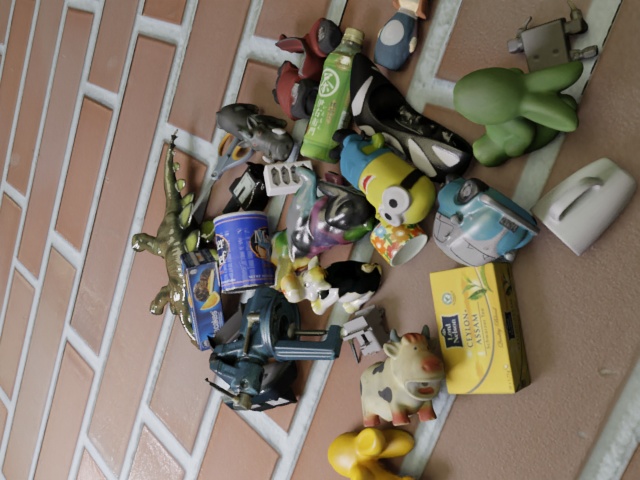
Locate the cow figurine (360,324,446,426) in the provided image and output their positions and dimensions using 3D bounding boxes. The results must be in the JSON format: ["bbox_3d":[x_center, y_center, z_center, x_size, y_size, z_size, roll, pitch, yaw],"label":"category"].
[{"bbox_3d":[0.118,0.199,0.773,0.195,0.085,0.127,130,132,-62],"label":"cow figurine"}]

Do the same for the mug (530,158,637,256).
[{"bbox_3d":[0.316,-0.049,0.643,0.107,0.109,0.081,-47,51,14],"label":"mug"}]

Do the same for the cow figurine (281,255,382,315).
[{"bbox_3d":[0.023,0.066,0.838,0.098,0.167,0.068,-42,58,32],"label":"cow figurine"}]

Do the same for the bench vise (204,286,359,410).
[{"bbox_3d":[-0.061,0.176,0.897,0.241,0.128,0.224,-4,42,22],"label":"bench vise"}]

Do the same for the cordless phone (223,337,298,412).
[{"bbox_3d":[-0.109,0.220,1.008,0.147,0.088,0.184,-26,52,36],"label":"cordless phone"}]

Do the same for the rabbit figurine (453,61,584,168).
[{"bbox_3d":[0.238,-0.159,0.665,0.159,0.170,0.121,3,90,41],"label":"rabbit figurine"}]

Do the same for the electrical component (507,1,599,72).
[{"bbox_3d":[0.302,-0.260,0.703,0.102,0.045,0.078,-14,107,41],"label":"electrical component"}]

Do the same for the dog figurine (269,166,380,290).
[{"bbox_3d":[-0.002,-0.003,0.906,0.192,0.108,0.219,32,112,34],"label":"dog figurine"}]

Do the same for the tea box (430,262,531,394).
[{"bbox_3d":[0.218,0.119,0.735,0.098,0.068,0.169,-16,79,38],"label":"tea box"}]

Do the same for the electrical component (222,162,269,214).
[{"bbox_3d":[-0.141,-0.087,1.061,0.075,0.047,0.119,49,118,31],"label":"electrical component"}]

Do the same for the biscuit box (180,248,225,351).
[{"bbox_3d":[-0.227,0.120,1.057,0.063,0.059,0.202,44,143,52],"label":"biscuit box"}]

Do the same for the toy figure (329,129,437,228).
[{"bbox_3d":[0.092,-0.097,0.786,0.089,0.082,0.180,-35,62,-9],"label":"toy figure"}]

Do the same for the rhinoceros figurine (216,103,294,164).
[{"bbox_3d":[-0.117,-0.204,1.004,0.191,0.112,0.073,35,107,31],"label":"rhinoceros figurine"}]

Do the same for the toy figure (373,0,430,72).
[{"bbox_3d":[0.135,-0.342,0.838,0.064,0.058,0.154,24,105,-2],"label":"toy figure"}]

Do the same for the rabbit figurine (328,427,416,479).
[{"bbox_3d":[0.070,0.358,0.824,0.173,0.122,0.162,44,113,53],"label":"rabbit figurine"}]

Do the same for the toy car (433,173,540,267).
[{"bbox_3d":[0.196,-0.021,0.701,0.103,0.109,0.162,-57,18,6],"label":"toy car"}]

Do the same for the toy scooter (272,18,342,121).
[{"bbox_3d":[-0.041,-0.312,0.971,0.135,0.075,0.183,28,103,37],"label":"toy scooter"}]

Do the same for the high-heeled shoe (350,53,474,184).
[{"bbox_3d":[0.131,-0.193,0.801,0.145,0.086,0.248,-26,89,56],"label":"high-heeled shoe"}]

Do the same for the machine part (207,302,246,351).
[{"bbox_3d":[-0.159,0.168,1.031,0.139,0.039,0.084,-42,39,13],"label":"machine part"}]

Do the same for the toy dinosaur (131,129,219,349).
[{"bbox_3d":[-0.300,0.006,1.160,0.199,0.105,0.471,-18,86,31],"label":"toy dinosaur"}]
